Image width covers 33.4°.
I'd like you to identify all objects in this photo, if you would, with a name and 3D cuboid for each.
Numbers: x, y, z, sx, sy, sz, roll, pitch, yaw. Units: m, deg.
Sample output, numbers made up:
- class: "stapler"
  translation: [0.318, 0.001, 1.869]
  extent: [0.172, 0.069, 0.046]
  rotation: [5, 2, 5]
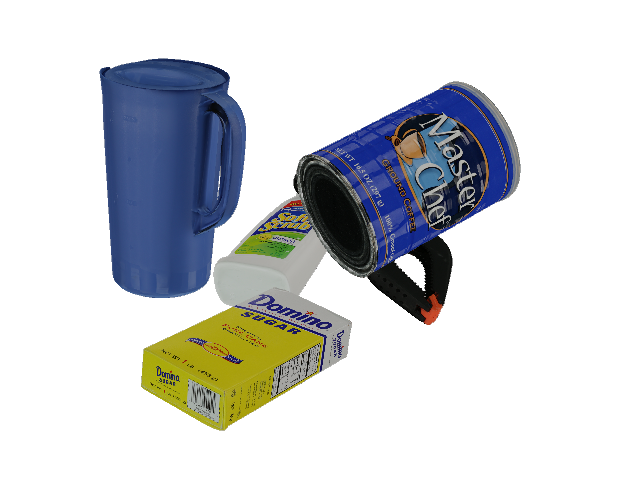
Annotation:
- class: "pitcher"
  translation: [-0.159, -0.063, 1.132]
  extent: [0.145, 0.243, 0.149]
  rotation: [0, 23, -10]
- class: "bleach bottle"
  translation: [-0.037, -0.008, 1.337]
  extent: [0.103, 0.068, 0.250]
  rotation: [7, 34, 19]
- class: "coffee can"
  translation: [0.067, -0.048, 0.822]
  extent: [0.140, 0.103, 0.103]
  rotation: [-28, 11, -21]
- class: "clamp"
  translation: [0.067, -0.006, 1.102]
  extent: [0.164, 0.210, 0.036]
  rotation: [-5, -36, -15]
- class: "sugar box"
  translation: [-0.060, 0.097, 0.927]
  extent: [0.093, 0.048, 0.175]
  rotation: [23, 31, 30]
